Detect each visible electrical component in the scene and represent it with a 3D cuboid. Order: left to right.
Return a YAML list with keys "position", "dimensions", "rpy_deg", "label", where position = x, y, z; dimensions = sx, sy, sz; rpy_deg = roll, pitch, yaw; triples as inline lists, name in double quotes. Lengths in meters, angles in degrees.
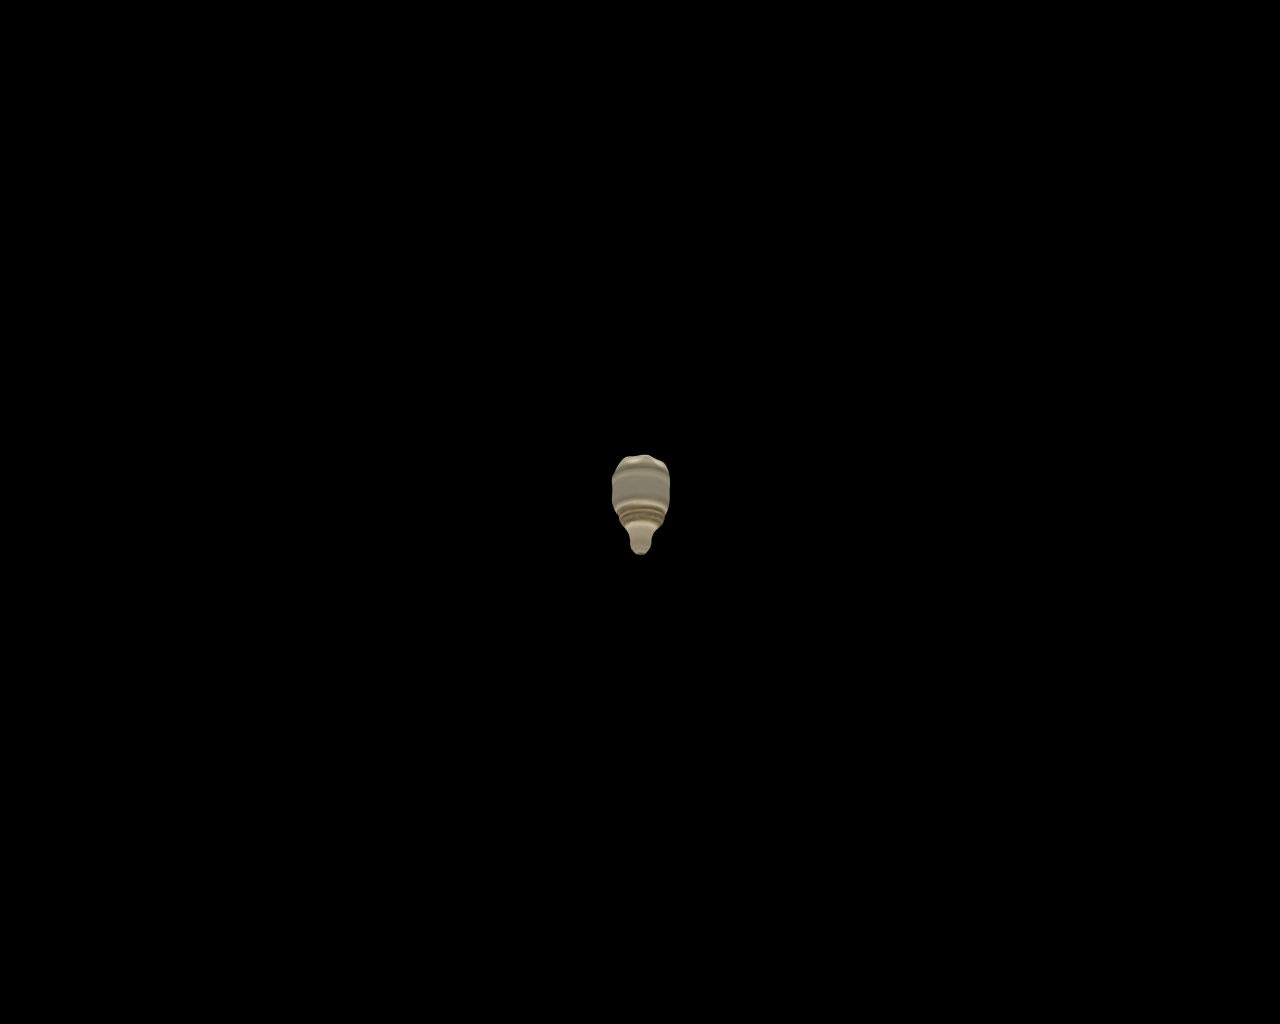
- position: [0.001, -0.003, 0.650]
  dimensions: [0.035, 0.061, 0.035]
  rpy_deg: [0, -23, 0]
  label: "electrical component"
